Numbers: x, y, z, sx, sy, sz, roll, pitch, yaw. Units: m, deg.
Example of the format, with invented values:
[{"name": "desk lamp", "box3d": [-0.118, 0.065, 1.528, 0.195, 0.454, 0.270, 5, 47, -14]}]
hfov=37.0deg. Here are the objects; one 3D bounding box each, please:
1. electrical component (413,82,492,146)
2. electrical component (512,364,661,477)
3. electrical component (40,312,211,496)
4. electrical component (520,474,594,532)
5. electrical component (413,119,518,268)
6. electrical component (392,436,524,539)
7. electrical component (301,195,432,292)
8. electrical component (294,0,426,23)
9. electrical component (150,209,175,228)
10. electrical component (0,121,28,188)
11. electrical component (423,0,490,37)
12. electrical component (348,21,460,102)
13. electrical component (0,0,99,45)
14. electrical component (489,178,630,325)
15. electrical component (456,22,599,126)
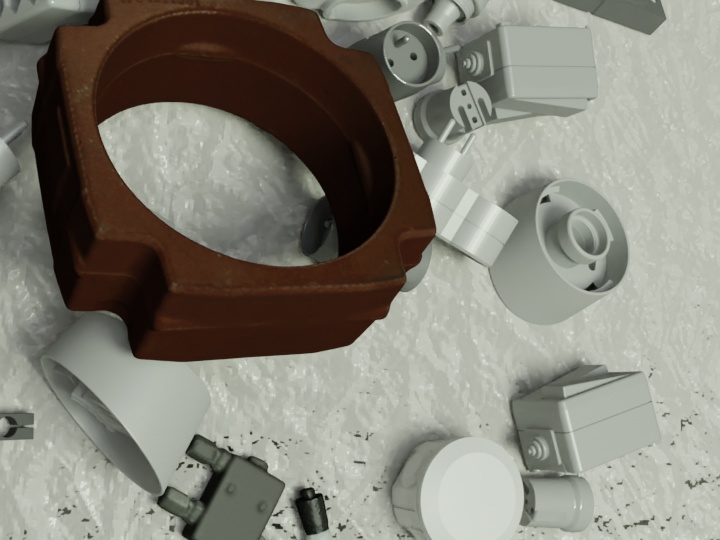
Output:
[{"name": "electrical component", "box3d": [0.066, -0.110, 0.757, 0.040, 0.046, 0.040, 3, 83, -27]}, {"name": "electrical component", "box3d": [0.155, 0.106, 0.768, 0.096, 0.062, 0.061, -15, 91, -28]}, {"name": "electrical component", "box3d": [-0.134, 0.072, 0.605, 0.099, 0.099, 0.064, 42, 62, -17]}, {"name": "electrical component", "box3d": [0.136, 0.165, 0.765, 0.046, 0.040, 0.040, 6, 81, -21]}, {"name": "electrical component", "box3d": [0.052, -0.066, 0.729, 0.138, 0.052, 0.073, 30, 92, -21]}, {"name": "electrical component", "box3d": [0.065, 0.152, 0.723, 0.080, 0.051, 0.080, 3, 82, -27]}, {"name": "electrical component", "box3d": [0.000, 0.000, 0.710, 0.077, 0.044, 0.079, 21, 76, -27]}, {"name": "electrical component", "box3d": [0.001, -0.206, 0.731, 0.095, 0.054, 0.059, -3, 86, -27]}, {"name": "electrical component", "box3d": [-0.145, -0.028, 0.643, 0.065, 0.044, 0.044, 33, 71, -25]}, {"name": "electrical component", "box3d": [-0.215, -0.055, 0.589, 0.079, 0.077, 0.043, -46, 105, -24]}, {"name": "electrical component", "box3d": [0.069, -0.196, 0.770, 0.048, 0.048, 0.062, 40, 75, -18]}, {"name": "electrical component", "box3d": [0.031, -0.139, 0.725, 0.079, 0.077, 0.043, -21, 94, -28]}, {"name": "electrical component", "box3d": [-0.172, -0.164, 0.634, 0.077, 0.066, 0.047, -4, 85, -51]}, {"name": "electrical component", "box3d": [0.147, -0.015, 0.791, 0.099, 0.064, 0.099, 13, 65, -29]}, {"name": "electrical component", "box3d": [0.116, -0.139, 0.777, 0.096, 0.062, 0.061, -5, 86, -27]}]
